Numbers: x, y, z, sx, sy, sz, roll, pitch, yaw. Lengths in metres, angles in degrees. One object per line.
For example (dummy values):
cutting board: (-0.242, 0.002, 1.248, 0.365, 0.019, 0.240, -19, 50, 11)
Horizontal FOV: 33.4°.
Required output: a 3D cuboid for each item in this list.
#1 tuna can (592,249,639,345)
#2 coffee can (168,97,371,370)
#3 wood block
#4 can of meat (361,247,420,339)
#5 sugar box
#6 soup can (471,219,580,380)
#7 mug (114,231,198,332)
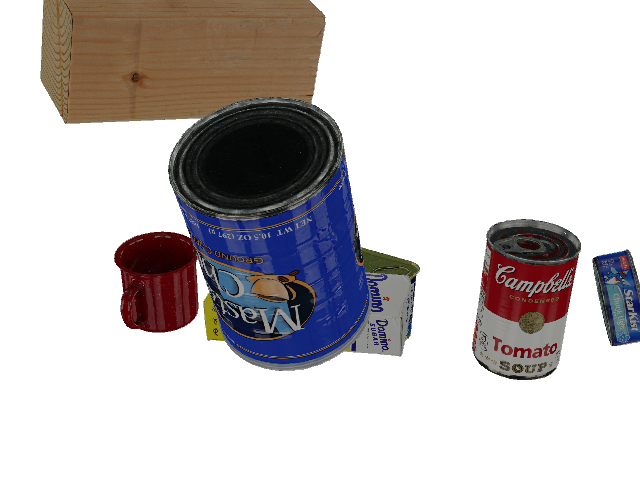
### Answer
tuna can: (0.275, 0.053, 0.979, 0.034, 0.086, 0.086, -12, -2, 11)
coffee can: (-0.027, -0.002, 0.658, 0.103, 0.102, 0.140, 0, -43, 12)
wood block: (-0.111, -0.156, 0.862, 0.205, 0.091, 0.090, -6, 34, -26)
can of meat: (0.055, 0.062, 1.182, 0.102, 0.084, 0.057, 16, 26, 27)
sugar box: (-0.009, 0.060, 0.961, 0.176, 0.048, 0.093, 1, 22, 9)
soup can: (0.152, 0.044, 0.796, 0.068, 0.102, 0.068, 3, 27, -1)
mug: (-0.182, 0.054, 1.173, 0.093, 0.081, 0.117, 11, 33, 18)
